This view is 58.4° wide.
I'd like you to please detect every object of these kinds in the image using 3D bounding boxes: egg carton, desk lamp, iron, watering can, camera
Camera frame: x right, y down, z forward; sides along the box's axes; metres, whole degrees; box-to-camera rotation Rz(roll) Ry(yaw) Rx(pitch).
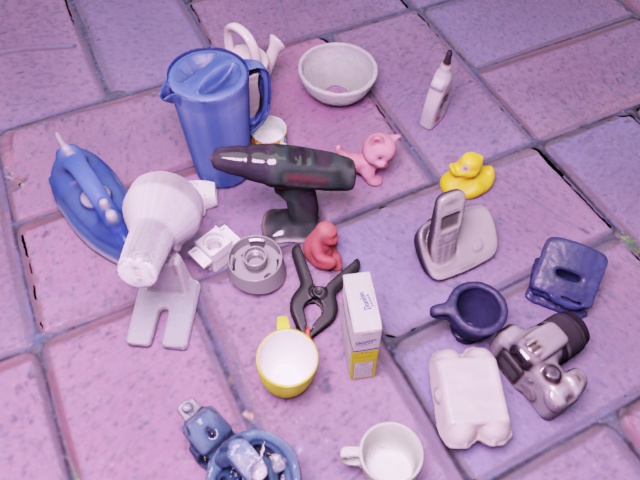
[{"bbox_3d":[0.218,0.232,0.847,0.107,0.069,0.150,-3,57,-4],"label":"egg carton"},{"bbox_3d":[-0.243,0.032,0.875,0.118,0.213,0.203,3,57,0],"label":"desk lamp"},{"bbox_3d":[-0.379,-0.069,0.980,0.119,0.141,0.257,-33,64,-21],"label":"iron"},{"bbox_3d":[-0.146,-0.349,1.140,0.100,0.194,0.173,22,59,12],"label":"watering can"},{"bbox_3d":[0.356,0.173,0.871,0.137,0.101,0.143,-27,61,-18],"label":"camera"}]

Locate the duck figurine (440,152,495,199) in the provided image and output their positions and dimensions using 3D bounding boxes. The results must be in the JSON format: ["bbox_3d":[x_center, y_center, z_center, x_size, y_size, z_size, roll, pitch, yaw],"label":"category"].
[{"bbox_3d":[0.283,-0.130,1.076,0.104,0.086,0.077,-9,57,-8],"label":"duck figurine"}]

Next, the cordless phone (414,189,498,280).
[{"bbox_3d":[0.235,-0.025,0.946,0.148,0.185,0.094,-24,60,-16],"label":"cordless phone"}]

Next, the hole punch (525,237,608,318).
[{"bbox_3d":[0.410,0.063,0.951,0.108,0.091,0.101,21,58,11],"label":"hole punch"}]

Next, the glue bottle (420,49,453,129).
[{"bbox_3d":[0.239,-0.304,1.136,0.037,0.173,0.078,27,60,15],"label":"glue bottle"}]

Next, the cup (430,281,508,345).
[{"bbox_3d":[0.225,0.126,0.901,0.118,0.095,0.091,-2,57,-3],"label":"cup"}]

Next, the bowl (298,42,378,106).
[{"bbox_3d":[0.037,-0.338,1.210,0.167,0.075,0.167,1,57,-1],"label":"bowl"}]

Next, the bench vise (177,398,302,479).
[{"bbox_3d":[-0.115,0.279,0.714,0.207,0.220,0.122,23,59,13],"label":"bench vise"}]

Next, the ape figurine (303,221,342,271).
[{"bbox_3d":[0.009,0.003,0.976,0.076,0.092,0.078,20,58,11],"label":"ape figurine"}]

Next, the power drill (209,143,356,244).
[{"bbox_3d":[-0.057,-0.080,0.958,0.229,0.208,0.075,-3,57,-4],"label":"power drill"}]

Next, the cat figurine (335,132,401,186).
[{"bbox_3d":[0.087,-0.161,1.071,0.128,0.118,0.067,-1,57,-2],"label":"cat figurine"}]
